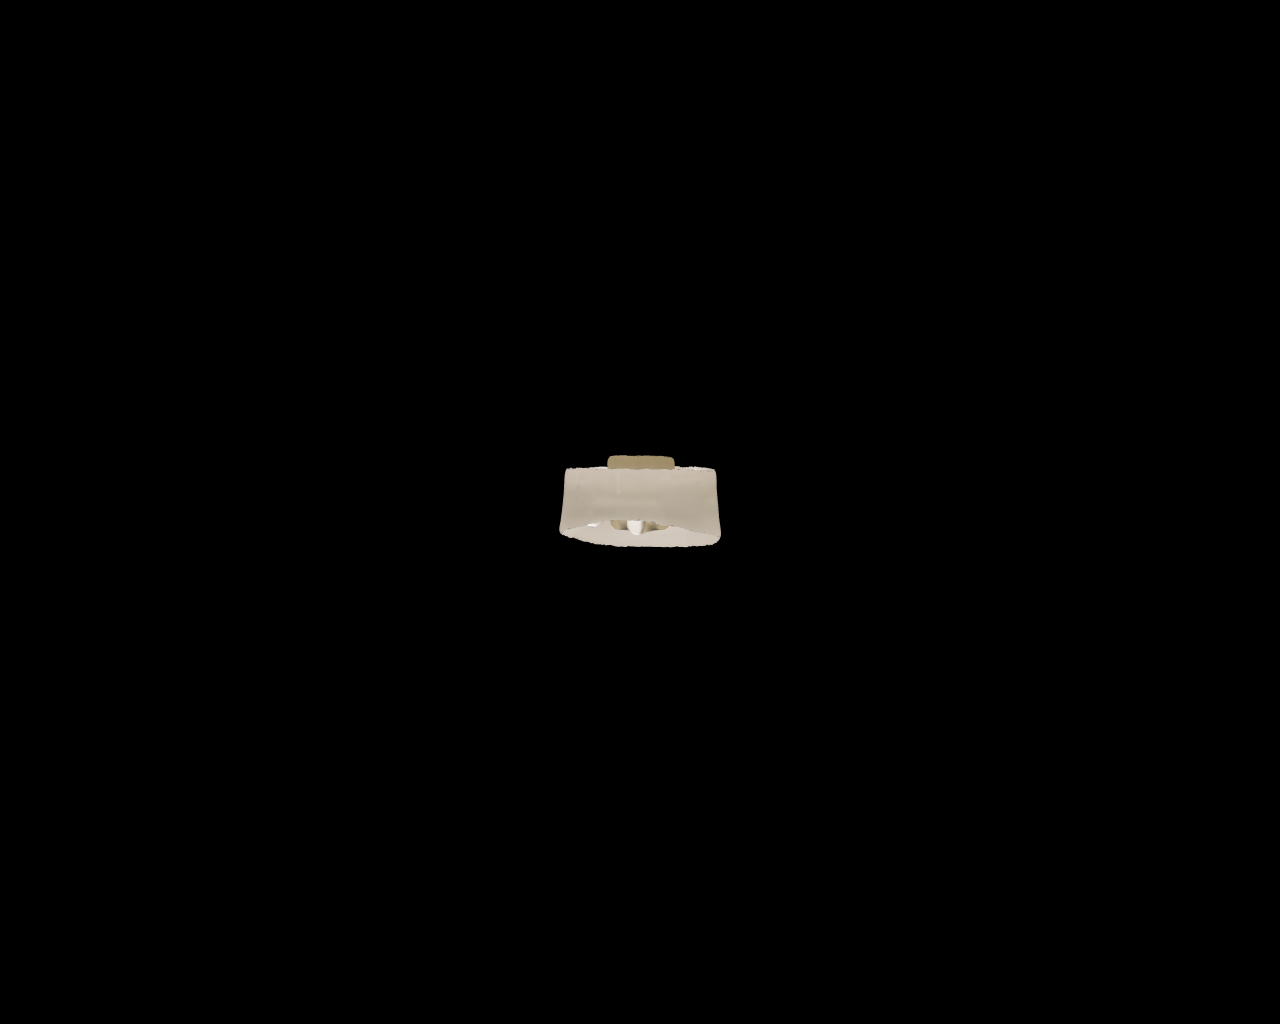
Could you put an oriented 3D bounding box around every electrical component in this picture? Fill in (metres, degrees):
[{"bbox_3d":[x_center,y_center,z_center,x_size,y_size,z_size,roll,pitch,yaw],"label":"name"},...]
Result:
[{"bbox_3d":[0.001,-0.003,0.650,0.099,0.064,0.099,0,4,0],"label":"electrical component"}]
